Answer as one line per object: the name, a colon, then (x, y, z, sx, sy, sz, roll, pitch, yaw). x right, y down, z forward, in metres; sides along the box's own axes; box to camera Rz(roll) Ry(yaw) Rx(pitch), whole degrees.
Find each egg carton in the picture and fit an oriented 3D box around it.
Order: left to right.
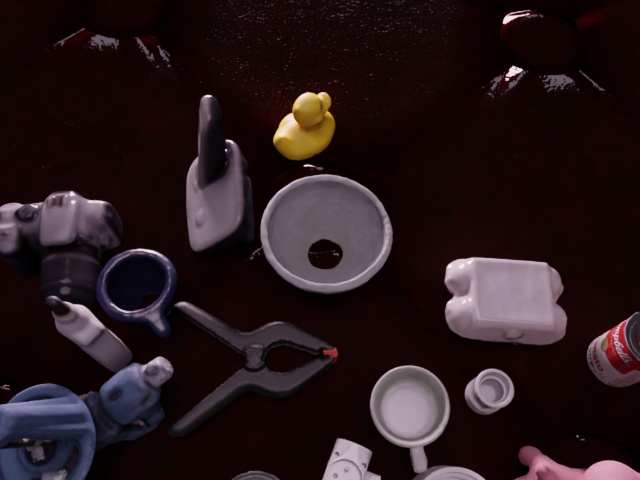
egg carton: (0.232, 0.078, 0.723, 0.150, 0.069, 0.107, 3, 64, 0)

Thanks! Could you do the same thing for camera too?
camera: (-0.330, 0.017, 0.715, 0.143, 0.101, 0.137, -6, 64, -5)

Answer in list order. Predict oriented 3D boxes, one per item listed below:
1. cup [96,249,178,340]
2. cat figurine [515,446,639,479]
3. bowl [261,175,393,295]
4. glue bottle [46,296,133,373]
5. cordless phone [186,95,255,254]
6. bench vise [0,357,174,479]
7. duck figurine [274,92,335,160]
cup: (-0.204, 0.079, 0.693, 0.092, 0.095, 0.117, -32, 69, -16)
cat figurine: (0.283, 0.263, 0.608, 0.127, 0.118, 0.067, 18, 65, 7)
bowl: (0.007, 0.003, 0.748, 0.167, 0.075, 0.167, 1, 64, -2)
glue bottle: (-0.264, 0.098, 0.638, 0.078, 0.173, 0.037, 33, 68, 14)
cordless phone: (-0.135, -0.078, 0.721, 0.094, 0.185, 0.147, -9, 65, -6)
bench vise: (-0.259, 0.174, 0.575, 0.121, 0.220, 0.208, 33, 68, 14)
duck figurine: (-0.022, -0.171, 0.826, 0.105, 0.086, 0.077, -40, 72, -19)
